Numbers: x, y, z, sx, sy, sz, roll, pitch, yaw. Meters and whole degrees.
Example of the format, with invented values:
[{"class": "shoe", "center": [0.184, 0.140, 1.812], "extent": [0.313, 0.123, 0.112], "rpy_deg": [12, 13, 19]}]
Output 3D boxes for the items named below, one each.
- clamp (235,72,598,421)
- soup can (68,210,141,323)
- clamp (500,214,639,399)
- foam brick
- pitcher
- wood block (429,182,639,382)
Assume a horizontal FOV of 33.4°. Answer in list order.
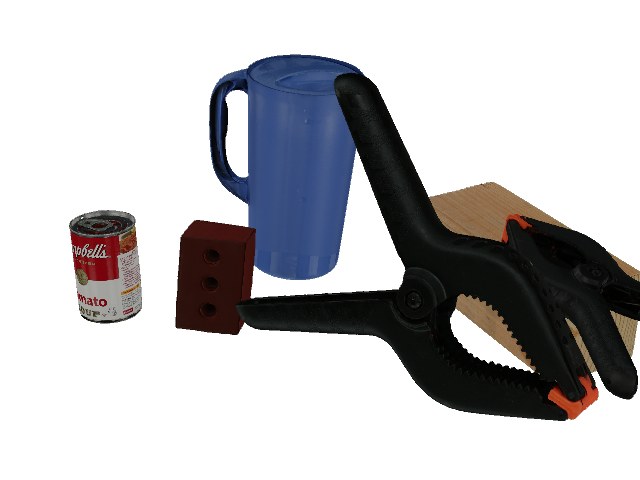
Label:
[{"class": "clamp", "center": [0.056, 0.017, 0.566], "extent": [0.210, 0.165, 0.036], "rpy_deg": [29, 25, 25]}, {"class": "soup can", "center": [-0.225, 0.027, 1.121], "extent": [0.068, 0.102, 0.068], "rpy_deg": [-1, 23, 0]}, {"class": "clamp", "center": [0.200, 0.036, 0.747], "extent": [0.120, 0.039, 0.172], "rpy_deg": [-8, 43, -31]}, {"class": "foam brick", "center": [-0.083, 0.029, 0.854], "extent": [0.053, 0.078, 0.051], "rpy_deg": [6, 14, 6]}, {"class": "pitcher", "center": [-0.034, -0.083, 1.217], "extent": [0.144, 0.243, 0.149], "rpy_deg": [-20, 37, -40]}, {"class": "wood block", "center": [0.183, 0.032, 0.970], "extent": [0.090, 0.090, 0.206], "rpy_deg": [-14, 31, -25]}]
